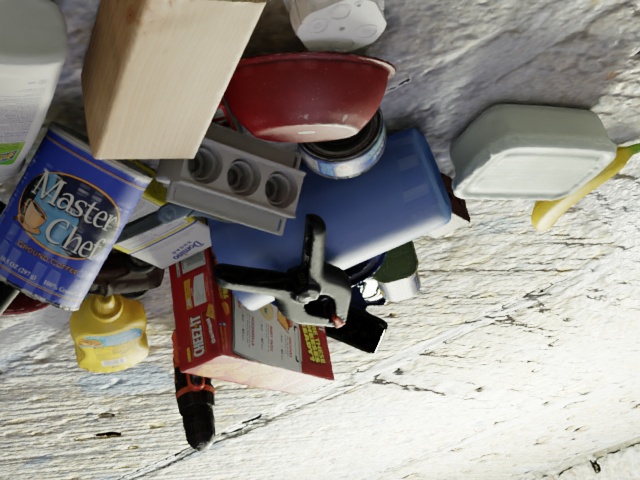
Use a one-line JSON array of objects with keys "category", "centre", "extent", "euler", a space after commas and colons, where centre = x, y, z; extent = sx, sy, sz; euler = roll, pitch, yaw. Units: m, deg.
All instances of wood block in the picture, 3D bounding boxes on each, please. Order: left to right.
[{"category": "wood block", "centre": [-0.121, -0.154, 0.826], "extent": [0.090, 0.090, 0.206], "euler": [-2, 153, -23]}]

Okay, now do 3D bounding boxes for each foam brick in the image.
[{"category": "foam brick", "centre": [0.130, -0.042, 1.228], "extent": [0.051, 0.053, 0.078], "euler": [-27, 153, 28]}]

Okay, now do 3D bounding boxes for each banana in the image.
[{"category": "banana", "centre": [0.310, -0.059, 1.298], "extent": [0.069, 0.037, 0.198], "euler": [6, 150, -31]}]

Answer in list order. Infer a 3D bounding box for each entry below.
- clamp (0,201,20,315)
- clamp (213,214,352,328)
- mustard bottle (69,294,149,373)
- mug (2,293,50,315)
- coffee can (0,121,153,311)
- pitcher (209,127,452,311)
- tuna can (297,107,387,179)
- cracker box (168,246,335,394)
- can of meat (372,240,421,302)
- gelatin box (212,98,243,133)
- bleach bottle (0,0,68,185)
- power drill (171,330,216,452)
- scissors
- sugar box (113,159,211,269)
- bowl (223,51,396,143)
[{"category": "clamp", "centre": [-0.289, 0.013, 1.049], "extent": [0.036, 0.164, 0.209], "euler": [-24, 163, 29]}, {"category": "clamp", "centre": [-0.012, 0.036, 1.062], "extent": [0.120, 0.039, 0.171], "euler": [-29, 144, 23]}, {"category": "mustard bottle", "centre": [-0.269, 0.111, 1.359], "extent": [0.096, 0.058, 0.192], "euler": [-8, 155, -12]}, {"category": "mug", "centre": [-0.313, 0.025, 1.124], "extent": [0.117, 0.081, 0.093], "euler": [7, 149, -36]}, {"category": "coffee can", "centre": [-0.229, -0.021, 0.961], "extent": [0.102, 0.103, 0.140], "euler": [27, 93, -55]}, {"category": "pitcher", "centre": [0.014, -0.020, 1.131], "extent": [0.243, 0.145, 0.149], "euler": [-21, 174, 11]}, {"category": "tuna can", "centre": [0.019, -0.103, 1.007], "extent": [0.086, 0.086, 0.034], "euler": [-14, 153, 2]}, {"category": "cracker box", "centre": [-0.083, 0.088, 1.272], "extent": [0.072, 0.164, 0.213], "euler": [-25, 153, 29]}, {"category": "can of meat", "centre": [0.085, 0.015, 1.274], "extent": [0.057, 0.102, 0.084], "euler": [-16, 157, 4]}, {"category": "gelatin box", "centre": [-0.116, -0.108, 0.998], "extent": [0.073, 0.030, 0.089], "euler": [-13, 155, 5]}, {"category": "bleach bottle", "centre": [-0.283, -0.106, 0.886], "extent": [0.102, 0.068, 0.251], "euler": [1, 154, -27]}, {"category": "power drill", "centre": [-0.161, 0.159, 1.387], "extent": [0.057, 0.184, 0.188], "euler": [-5, 145, -15]}, {"category": "scissors", "centre": [-0.144, -0.046, 1.044], "extent": [0.201, 0.096, 0.016], "euler": [-8, -175, -11]}, {"category": "sugar box", "centre": [-0.184, -0.026, 1.124], "extent": [0.093, 0.048, 0.176], "euler": [-24, 156, 19]}, {"category": "bowl", "centre": [-0.013, -0.119, 0.924], "extent": [0.162, 0.055, 0.162], "euler": [-2, 176, 0]}]
